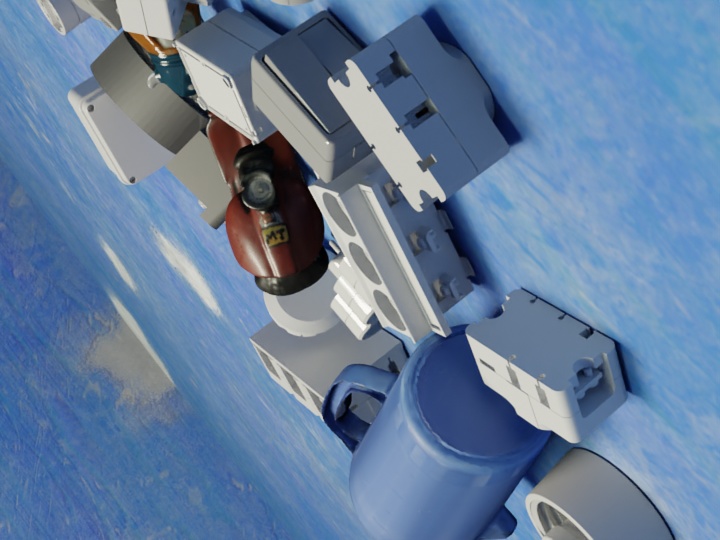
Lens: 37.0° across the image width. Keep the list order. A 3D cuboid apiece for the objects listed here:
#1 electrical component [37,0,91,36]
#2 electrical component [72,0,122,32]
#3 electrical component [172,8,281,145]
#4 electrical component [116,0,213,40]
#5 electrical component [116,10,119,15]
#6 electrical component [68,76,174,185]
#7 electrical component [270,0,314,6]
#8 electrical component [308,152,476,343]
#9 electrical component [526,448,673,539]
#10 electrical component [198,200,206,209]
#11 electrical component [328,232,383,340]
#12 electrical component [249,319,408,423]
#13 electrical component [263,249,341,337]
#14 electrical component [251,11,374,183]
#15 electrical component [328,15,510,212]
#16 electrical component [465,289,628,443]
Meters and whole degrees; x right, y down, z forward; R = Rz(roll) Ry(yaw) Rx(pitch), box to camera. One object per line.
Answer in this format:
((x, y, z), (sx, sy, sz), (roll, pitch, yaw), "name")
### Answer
((-0.300, -0.277, 1.106), (0.055, 0.047, 0.055), (47, 162, 20), "electrical component")
((-0.240, -0.262, 0.940), (0.100, 0.048, 0.099), (36, 173, 43), "electrical component")
((-0.086, -0.146, 0.782), (0.096, 0.061, 0.061), (37, 157, 41), "electrical component")
((-0.121, -0.206, 0.750), (0.076, 0.083, 0.047), (12, 155, 3), "electrical component")
((-0.181, -0.240, 0.882), (0.063, 0.042, 0.081), (61, 161, -12), "electrical component")
((-0.253, -0.158, 1.164), (0.057, 0.078, 0.113), (36, 156, 51), "electrical component")
((-0.041, -0.193, 0.603), (0.043, 0.043, 0.081), (44, 160, 28), "electrical component")
((0.025, -0.021, 0.732), (0.079, 0.063, 0.121), (24, 146, 58), "electrical component")
((0.167, 0.190, 0.778), (0.108, 0.060, 0.108), (47, 162, 20), "electrical component")
((-0.128, -0.064, 1.083), (0.062, 0.048, 0.048), (51, 164, -16), "electrical component")
((0.000, 0.000, 0.856), (0.073, 0.052, 0.138), (49, 163, 13), "electrical component")
((-0.025, 0.089, 1.032), (0.150, 0.089, 0.061), (31, 152, 51), "electrical component")
((-0.048, 0.021, 0.979), (0.080, 0.080, 0.051), (52, 168, 5), "electrical component")
((-0.026, -0.116, 0.681), (0.096, 0.062, 0.061), (49, 163, 14), "electrical component")
((0.035, -0.087, 0.590), (0.089, 0.056, 0.050), (55, 163, -5), "electrical component")
((0.117, 0.061, 0.675), (0.089, 0.050, 0.055), (33, 154, 48), "electrical component")
